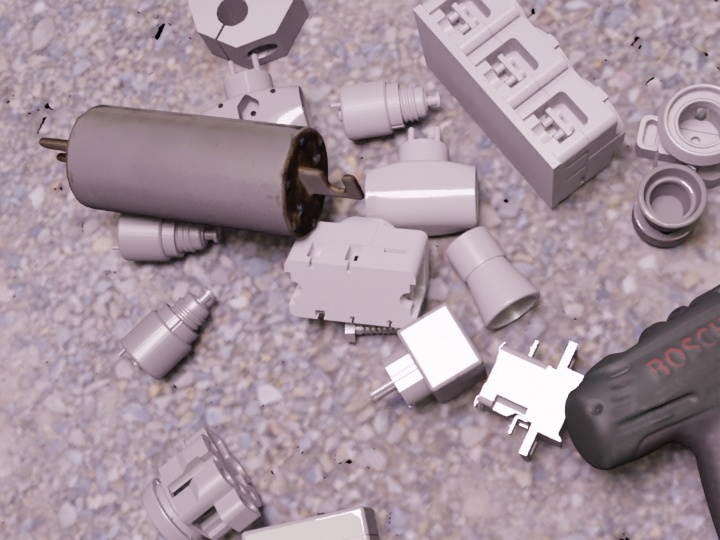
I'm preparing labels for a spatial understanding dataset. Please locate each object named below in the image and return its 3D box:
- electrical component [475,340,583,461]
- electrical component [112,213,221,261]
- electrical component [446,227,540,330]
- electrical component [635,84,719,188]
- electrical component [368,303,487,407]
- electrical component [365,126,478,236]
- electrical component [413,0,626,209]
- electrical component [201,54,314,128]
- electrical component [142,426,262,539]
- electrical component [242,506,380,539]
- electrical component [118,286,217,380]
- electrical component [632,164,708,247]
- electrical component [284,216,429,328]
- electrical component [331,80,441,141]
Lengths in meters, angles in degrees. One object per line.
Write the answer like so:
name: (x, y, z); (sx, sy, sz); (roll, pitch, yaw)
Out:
electrical component: (0.115, 0.083, 0.720); (0.064, 0.042, 0.081); (23, 80, 18)
electrical component: (-0.142, -0.026, 0.791); (0.078, 0.040, 0.040); (1, 76, 10)
electrical component: (0.089, 0.003, 0.746); (0.044, 0.044, 0.065); (-32, 68, 0)
electrical component: (0.232, -0.093, 0.737); (0.078, 0.057, 0.058); (13, 78, 12)
electrical component: (0.040, 0.067, 0.724); (0.077, 0.065, 0.047); (-31, 73, 1)
electrical component: (0.045, -0.067, 0.769); (0.077, 0.043, 0.079); (-1, 68, 9)
electrical component: (0.111, -0.128, 0.749); (0.062, 0.089, 0.150); (-38, 73, -1)
electrical component: (-0.080, -0.123, 0.802); (0.077, 0.043, 0.079); (-15, 77, 6)
electrical component: (-0.109, 0.153, 0.729); (0.057, 0.058, 0.078); (-39, 46, 2)
electrical component: (-0.027, 0.202, 0.710); (0.083, 0.047, 0.075); (-14, 74, 6)
electrical component: (-0.135, 0.043, 0.772); (0.078, 0.040, 0.040); (-44, 74, -4)
electrical component: (0.209, -0.042, 0.729); (0.045, 0.055, 0.045); (-2, 76, 9)
electrical component: (0.000, 0.000, 0.743); (0.089, 0.050, 0.055); (6, 39, 12)
electrical component: (0.020, -0.119, 0.788); (0.078, 0.040, 0.040); (-7, 75, 7)
